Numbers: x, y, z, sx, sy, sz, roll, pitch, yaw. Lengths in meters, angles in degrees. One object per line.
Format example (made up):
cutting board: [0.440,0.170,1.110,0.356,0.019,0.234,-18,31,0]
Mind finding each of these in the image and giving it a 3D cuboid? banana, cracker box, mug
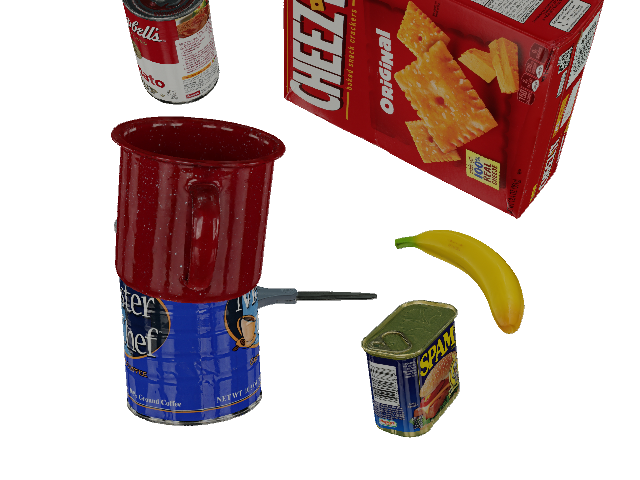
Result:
banana: [0.159,0.034,1.110,0.069,0.037,0.198,-35,39,-13]
cracker box: [0.075,-0.131,0.757,0.214,0.164,0.072,29,55,20]
mug: [-0.067,-0.013,0.572,0.093,0.081,0.117,2,20,-15]

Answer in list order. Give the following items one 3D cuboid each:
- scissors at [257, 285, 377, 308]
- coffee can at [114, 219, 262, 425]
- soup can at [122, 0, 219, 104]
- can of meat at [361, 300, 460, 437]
scissors: [-0.045,0.065,1.124,0.202,0.016,0.096,5,20,8]
coffee can: [-0.096,0.051,0.788,0.103,0.140,0.103,-1,15,0]
soup can: [-0.119,-0.168,0.863,0.068,0.068,0.102,0,-33,1]
can of meat: [0.083,0.113,0.945,0.058,0.084,0.101,7,25,31]
